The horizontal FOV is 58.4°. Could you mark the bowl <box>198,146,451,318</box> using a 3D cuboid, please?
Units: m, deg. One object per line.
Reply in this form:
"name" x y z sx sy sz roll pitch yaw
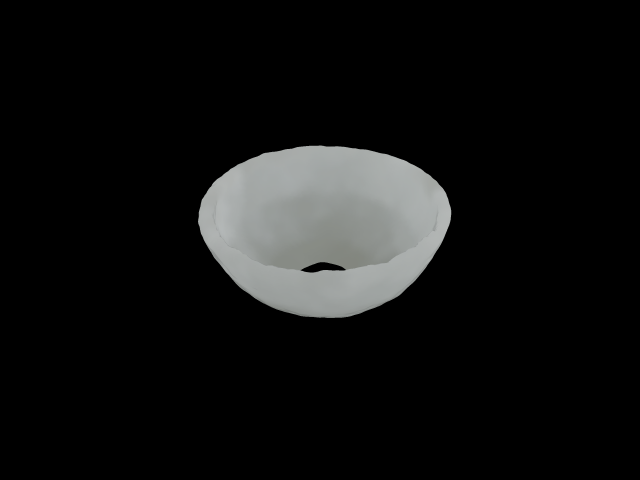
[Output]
"bowl" 0.004 0.001 0.400 0.167 0.075 0.167 0 35 0
